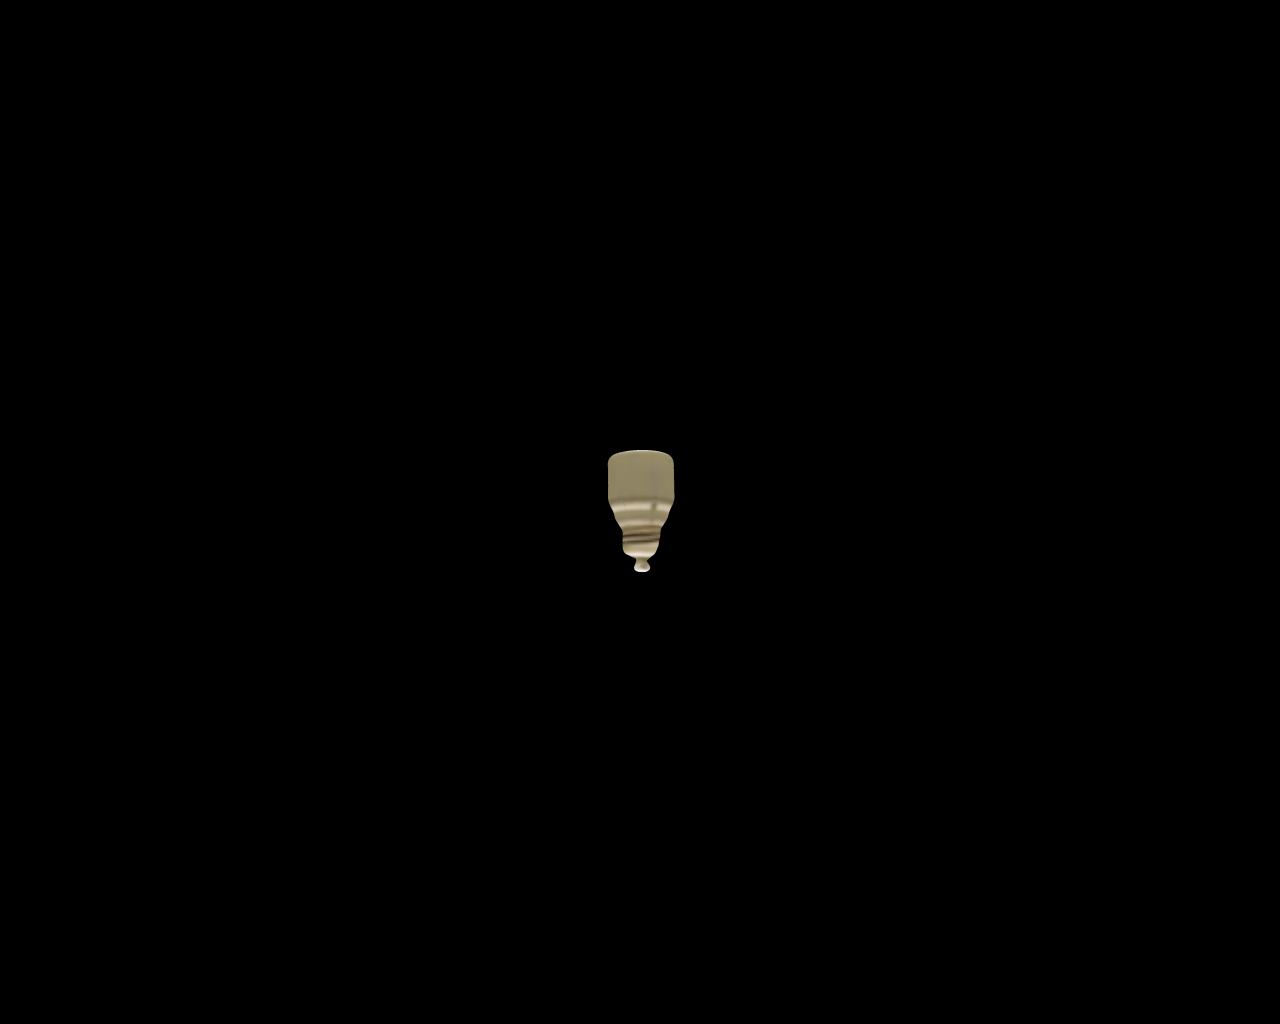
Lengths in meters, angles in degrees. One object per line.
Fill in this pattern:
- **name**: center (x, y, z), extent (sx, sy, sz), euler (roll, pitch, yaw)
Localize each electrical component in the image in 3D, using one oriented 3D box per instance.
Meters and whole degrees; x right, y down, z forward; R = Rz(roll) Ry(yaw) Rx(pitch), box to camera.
- **electrical component**: center (0.001, -0.003, 0.650), extent (0.040, 0.078, 0.040), euler (0, -7, 0)
